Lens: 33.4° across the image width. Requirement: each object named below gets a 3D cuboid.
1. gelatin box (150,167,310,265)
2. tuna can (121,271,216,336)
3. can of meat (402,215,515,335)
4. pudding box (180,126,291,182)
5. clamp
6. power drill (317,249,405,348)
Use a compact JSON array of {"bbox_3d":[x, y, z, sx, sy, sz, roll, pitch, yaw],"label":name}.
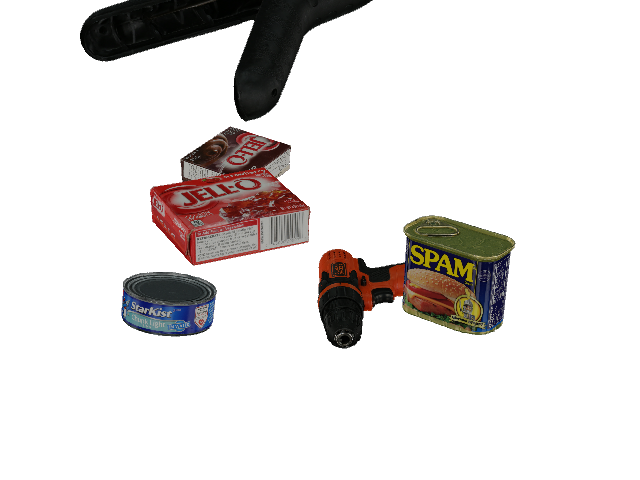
[{"bbox_3d":[-0.062,-0.018,0.725,0.089,0.030,0.073,-11,30,-25],"label":"gelatin box"},{"bbox_3d":[-0.139,0.058,0.979,0.086,0.034,0.086,7,15,-2],"label":"tuna can"},{"bbox_3d":[0.125,0.033,0.995,0.102,0.084,0.057,19,29,34],"label":"can of meat"},{"bbox_3d":[-0.101,-0.092,1.290,0.090,0.039,0.113,18,37,23],"label":"pudding box"},{"bbox_3d":[-0.018,-0.115,0.517,0.171,0.039,0.120,-36,52,-22],"label":"clamp"},{"bbox_3d":[0.090,0.062,1.224,0.187,0.057,0.184,-1,28,-2],"label":"power drill"}]
